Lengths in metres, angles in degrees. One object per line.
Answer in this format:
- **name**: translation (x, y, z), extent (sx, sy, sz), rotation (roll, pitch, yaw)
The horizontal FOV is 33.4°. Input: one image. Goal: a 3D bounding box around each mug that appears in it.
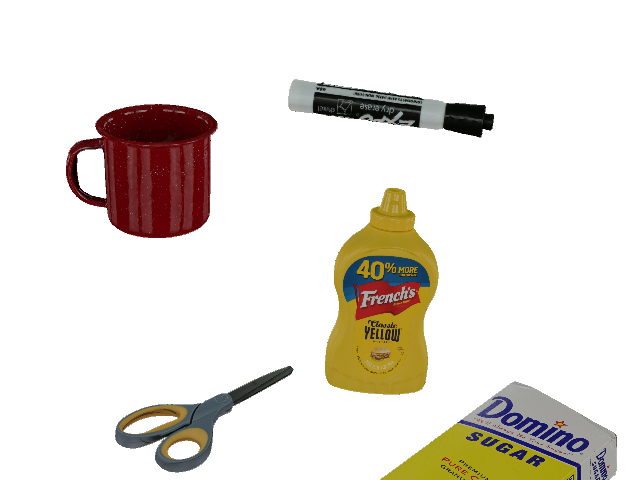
- **mug**: translation (-0.139, -0.053, 0.833), extent (0.117, 0.081, 0.093), rotation (-3, 26, -12)

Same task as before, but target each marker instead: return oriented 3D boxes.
- **marker**: translation (0.042, -0.078, 0.630), extent (0.121, 0.020, 0.020), rotation (9, 1, 9)

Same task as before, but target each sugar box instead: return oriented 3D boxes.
- **sugar box**: translation (0.109, 0.168, 0.720), extent (0.176, 0.048, 0.093), rotation (-32, 39, -29)

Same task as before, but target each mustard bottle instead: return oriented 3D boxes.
- **mustard bottle**: translation (0.059, 0.046, 0.989), extent (0.096, 0.192, 0.058), rotation (5, 17, -1)

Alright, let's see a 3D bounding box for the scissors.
- **scissors**: translation (-0.089, 0.165, 0.991), extent (0.201, 0.016, 0.096), rotation (-11, 33, -30)
